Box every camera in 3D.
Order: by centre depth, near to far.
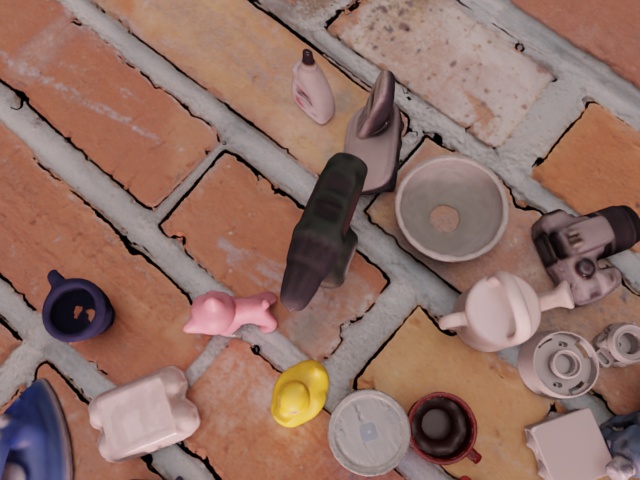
[{"bbox_3d":[0.404,0.010,0.836,0.137,0.101,0.143,-20,76,-2],"label":"camera"}]

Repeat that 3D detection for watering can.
[{"bbox_3d":[0.251,0.091,0.775,0.173,0.194,0.101,-34,77,-5],"label":"watering can"}]

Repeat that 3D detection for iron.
[{"bbox_3d":[-0.421,0.319,0.777,0.118,0.141,0.258,-4,76,2],"label":"iron"}]

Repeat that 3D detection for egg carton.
[{"bbox_3d":[-0.252,0.252,0.823,0.150,0.069,0.107,-23,76,-3],"label":"egg carton"}]

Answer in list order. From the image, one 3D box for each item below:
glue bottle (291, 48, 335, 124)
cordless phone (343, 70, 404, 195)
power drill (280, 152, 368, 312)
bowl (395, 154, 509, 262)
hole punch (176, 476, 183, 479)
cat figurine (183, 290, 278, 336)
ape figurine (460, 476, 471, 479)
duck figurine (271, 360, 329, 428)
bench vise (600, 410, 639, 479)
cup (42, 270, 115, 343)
[{"bbox_3d":[-0.014,-0.244,0.880,0.078,0.173,0.037,41,82,12],"label":"glue bottle"},{"bbox_3d":[0.079,-0.154,0.848,0.094,0.185,0.147,3,76,4],"label":"cordless phone"},{"bbox_3d":[0.007,0.003,0.800,0.075,0.208,0.230,17,78,7],"label":"power drill"},{"bbox_3d":[0.196,-0.041,0.871,0.167,0.075,0.167,-1,76,3],"label":"bowl"},{"bbox_3d":[-0.238,0.383,0.779,0.101,0.091,0.109,3,76,3],"label":"hole punch"},{"bbox_3d":[-0.130,0.103,0.829,0.127,0.118,0.067,-8,76,1],"label":"cat figurine"},{"bbox_3d":[0.201,0.364,0.763,0.078,0.092,0.076,-17,76,-1],"label":"ape figurine"},{"bbox_3d":[-0.031,0.218,0.812,0.077,0.086,0.105,36,80,11],"label":"duck figurine"},{"bbox_3d":[0.465,0.240,0.715,0.121,0.220,0.207,34,80,10],"label":"bench vise"},{"bbox_3d":[-0.355,0.099,0.852,0.092,0.095,0.117,-37,77,-6],"label":"cup"}]
